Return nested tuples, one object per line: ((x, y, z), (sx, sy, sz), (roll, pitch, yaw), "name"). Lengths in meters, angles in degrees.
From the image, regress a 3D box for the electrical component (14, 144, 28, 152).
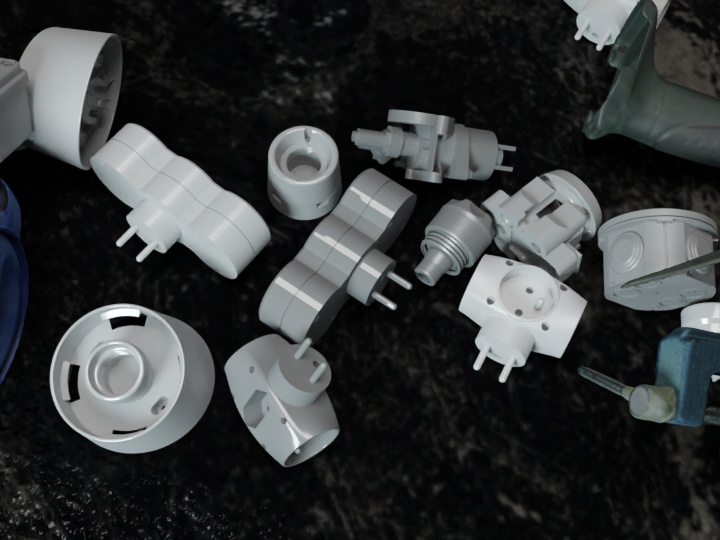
((-0.260, -0.120, 0.787), (0.048, 0.062, 0.048), (1, 64, -2), "electrical component")

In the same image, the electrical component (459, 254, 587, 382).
((0.104, 0.039, 0.733), (0.077, 0.044, 0.079), (25, 66, 10), "electrical component")

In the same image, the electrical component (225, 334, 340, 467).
((-0.044, 0.074, 0.695), (0.043, 0.079, 0.077), (-16, 62, -42), "electrical component")

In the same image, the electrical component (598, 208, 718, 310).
((0.205, -0.007, 0.740), (0.080, 0.080, 0.051), (3, 69, 0), "electrical component")

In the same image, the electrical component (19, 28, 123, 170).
((-0.203, -0.124, 0.772), (0.064, 0.099, 0.099), (15, 65, 12), "electrical component")

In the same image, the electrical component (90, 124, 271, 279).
((-0.138, -0.038, 0.757), (0.138, 0.052, 0.073), (36, 68, 14), "electrical component")

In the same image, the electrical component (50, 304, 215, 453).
((-0.152, 0.071, 0.713), (0.099, 0.064, 0.099), (-2, 75, 7), "electrical component")

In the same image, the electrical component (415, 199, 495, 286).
((0.063, -0.017, 0.759), (0.043, 0.043, 0.062), (35, 70, 14), "electrical component")

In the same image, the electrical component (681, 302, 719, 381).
((0.242, 0.050, 0.737), (0.040, 0.040, 0.046), (4, 70, 0), "electrical component")

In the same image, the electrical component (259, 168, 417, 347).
((0.000, 0.000, 0.744), (0.074, 0.052, 0.138), (33, 68, 13), "electrical component")

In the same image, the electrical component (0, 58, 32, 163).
((-0.286, -0.097, 0.693), (0.109, 0.056, 0.108), (11, 35, 9), "electrical component")

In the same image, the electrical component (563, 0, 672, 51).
((0.198, -0.206, 0.854), (0.077, 0.043, 0.079), (29, 67, 11), "electrical component")

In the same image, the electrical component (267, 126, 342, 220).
((-0.041, -0.071, 0.779), (0.055, 0.047, 0.055), (1, 65, -2), "electrical component")

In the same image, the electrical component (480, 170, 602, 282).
((0.133, -0.034, 0.762), (0.057, 0.058, 0.078), (-37, 64, -17), "electrical component")
